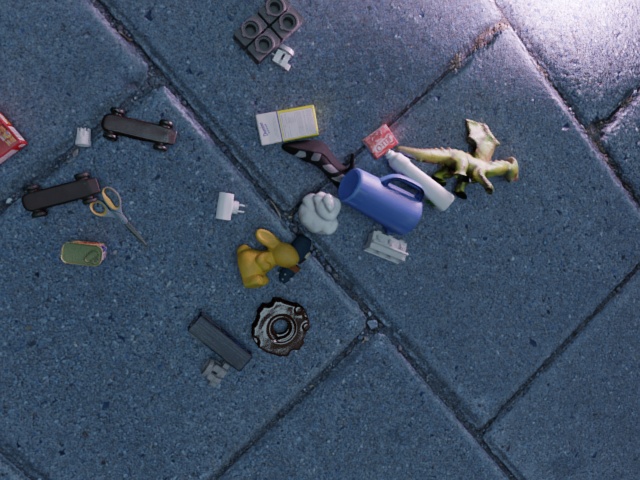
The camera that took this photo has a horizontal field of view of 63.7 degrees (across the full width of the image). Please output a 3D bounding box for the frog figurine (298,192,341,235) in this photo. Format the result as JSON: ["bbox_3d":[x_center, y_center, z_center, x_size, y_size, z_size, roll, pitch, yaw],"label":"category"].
[{"bbox_3d":[0.005,-0.076,1.506,0.123,0.160,0.136,-30,100,-8],"label":"frog figurine"}]

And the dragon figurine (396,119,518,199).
[{"bbox_3d":[0.463,-0.278,1.649,0.409,0.120,0.246,30,69,-6],"label":"dragon figurine"}]
